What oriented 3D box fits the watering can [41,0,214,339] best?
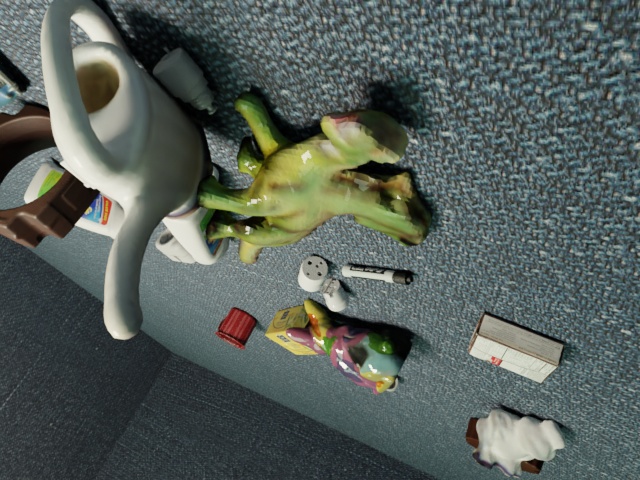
[{"bbox_3d":[-0.184,-0.072,0.512,0.104,0.352,0.222,-19,165,8],"label":"watering can"}]

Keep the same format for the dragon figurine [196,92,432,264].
[{"bbox_3d":[0.002,-0.030,0.588,0.243,0.124,0.402,18,157,6],"label":"dragon figurine"}]

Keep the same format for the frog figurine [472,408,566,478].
[{"bbox_3d":[0.392,0.381,1.011,0.137,0.125,0.156,37,120,2],"label":"frog figurine"}]
